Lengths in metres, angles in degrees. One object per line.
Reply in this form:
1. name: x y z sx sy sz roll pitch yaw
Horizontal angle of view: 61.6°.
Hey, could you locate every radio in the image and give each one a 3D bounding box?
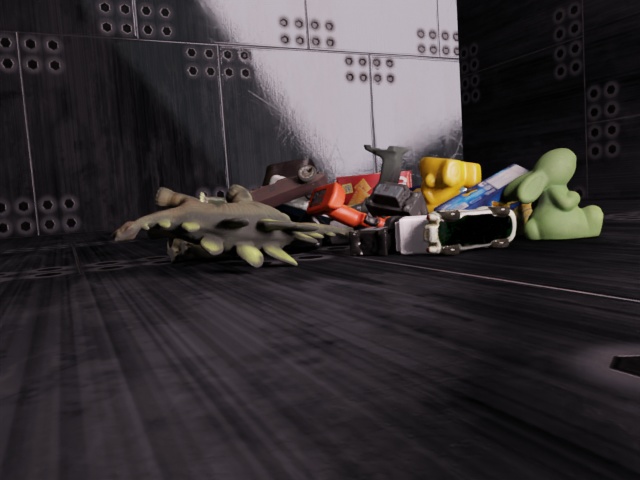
1. radio: -0.050 -0.100 1.383 0.131 0.073 0.229 -5 -40 20

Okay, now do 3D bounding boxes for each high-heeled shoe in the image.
1. high-heeled shoe: -0.002 -0.004 1.167 0.145 0.086 0.249 28 10 -26

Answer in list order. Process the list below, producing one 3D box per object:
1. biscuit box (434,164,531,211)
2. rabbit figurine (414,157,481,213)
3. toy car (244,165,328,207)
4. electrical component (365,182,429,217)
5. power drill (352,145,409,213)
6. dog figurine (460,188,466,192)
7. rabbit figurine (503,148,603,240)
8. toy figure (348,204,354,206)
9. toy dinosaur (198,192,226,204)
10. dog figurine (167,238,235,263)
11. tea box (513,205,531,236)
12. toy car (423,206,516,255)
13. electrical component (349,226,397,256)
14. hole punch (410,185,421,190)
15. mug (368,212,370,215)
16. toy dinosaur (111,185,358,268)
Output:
1. biscuit box: 0.333 -0.075 1.087 0.203 0.062 0.059 -29 30 -3
2. rabbit figurine: 0.250 -0.091 1.162 0.163 0.173 0.122 8 11 39
3. toy car: -0.084 -0.096 1.082 0.202 0.053 0.089 -21 -27 1
4. electrical component: 0.162 -0.061 1.118 0.115 0.134 0.058 11 58 39
5. power drill: 0.141 -0.135 1.349 0.232 0.207 0.086 5 -2 27
6. dog figurine: 0.344 -0.072 1.295 0.191 0.108 0.219 -36 -29 22
7. rabbit figurine: 0.438 -0.088 1.029 0.159 0.170 0.121 -3 4 -4
8. toy figure: 0.048 -0.055 1.507 0.180 0.082 0.089 3 20 10
9. toy dinosaur: -0.188 -0.038 1.323 0.192 0.131 0.405 8 1 3
10. dog figurine: -0.195 -0.003 1.072 0.190 0.121 0.172 10 0 -31
11. tea box: 0.418 -0.048 1.187 0.098 0.068 0.169 0 5 39
12. toy car: 0.256 -0.018 0.913 0.202 0.073 0.056 -6 9 -28
13. electrical component: 0.108 0.000 0.981 0.075 0.047 0.119 0 8 29
14. hole punch: 0.245 -0.080 1.376 0.092 0.142 0.116 -5 -9 -29
15. mug: 0.165 -0.039 1.237 0.107 0.080 0.109 10 18 42
16. toy dinosaur: -0.113 -0.018 0.907 0.471 0.105 0.199 -7 24 -45
